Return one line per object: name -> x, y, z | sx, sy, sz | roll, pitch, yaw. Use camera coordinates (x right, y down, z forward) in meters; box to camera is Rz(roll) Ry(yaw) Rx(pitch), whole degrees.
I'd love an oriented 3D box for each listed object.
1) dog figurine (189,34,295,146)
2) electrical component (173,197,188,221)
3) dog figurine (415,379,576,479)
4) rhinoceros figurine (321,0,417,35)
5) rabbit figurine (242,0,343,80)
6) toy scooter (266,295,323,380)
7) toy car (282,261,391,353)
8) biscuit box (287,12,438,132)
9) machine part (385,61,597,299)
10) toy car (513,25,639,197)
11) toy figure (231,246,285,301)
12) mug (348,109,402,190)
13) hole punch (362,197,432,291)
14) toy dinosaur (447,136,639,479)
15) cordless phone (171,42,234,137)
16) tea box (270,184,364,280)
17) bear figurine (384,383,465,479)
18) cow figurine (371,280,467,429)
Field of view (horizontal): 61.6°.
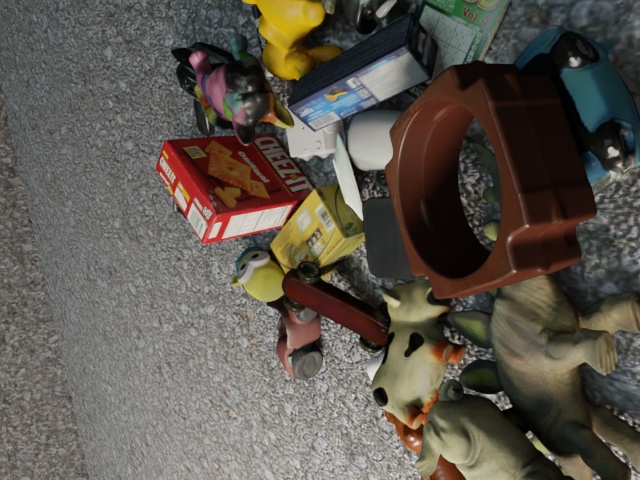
dog figurine -> -0.121, -0.212, 0.851 | 0.219, 0.108, 0.191 | 58, 162, 34
electrical component -> -0.203, -0.067, 1.037 | 0.134, 0.115, 0.058 | 30, 125, 42
dog figurine -> 0.211, 0.233, 0.550 | 0.191, 0.121, 0.172 | -14, 100, 49
rhinoceros figurine -> 0.058, -0.339, 0.691 | 0.112, 0.073, 0.190 | -30, 77, 38
rabbit figurine -> -0.036, -0.305, 0.794 | 0.162, 0.122, 0.173 | 48, 148, 15
toy scooter -> -0.051, 0.152, 0.966 | 0.135, 0.075, 0.183 | 31, 127, 50
toy car -> 0.035, 0.102, 0.831 | 0.202, 0.053, 0.089 | 26, 127, 5
biscuit box -> 0.049, -0.206, 0.688 | 0.203, 0.059, 0.063 | -14, 51, 43
machine part -> 0.154, -0.052, 0.528 | 0.201, 0.087, 0.201 | 136, 123, -67
toy car -> 0.252, -0.118, 0.504 | 0.109, 0.103, 0.162 | 117, 137, -59
toy figure -> -0.107, 0.056, 0.966 | 0.082, 0.089, 0.180 | -64, 12, -3
mug -> 0.101, -0.119, 0.702 | 0.107, 0.081, 0.109 | 6, 104, 40
hole punch -> 0.129, -0.009, 0.700 | 0.116, 0.092, 0.142 | 2, 98, 42
toy dinosaur -> 0.241, 0.107, 0.598 | 0.199, 0.105, 0.470 | -3, 95, 53
cordless phone -> -0.210, -0.268, 1.024 | 0.147, 0.089, 0.184 | 36, 138, 36
tea box -> -0.002, -0.003, 0.863 | 0.169, 0.068, 0.098 | -46, 67, 47
bear figurine -> 0.161, 0.301, 0.737 | 0.120, 0.132, 0.196 | -35, 79, 25
cow figurine -> 0.126, 0.141, 0.731 | 0.127, 0.085, 0.194 | 21, 93, 37
